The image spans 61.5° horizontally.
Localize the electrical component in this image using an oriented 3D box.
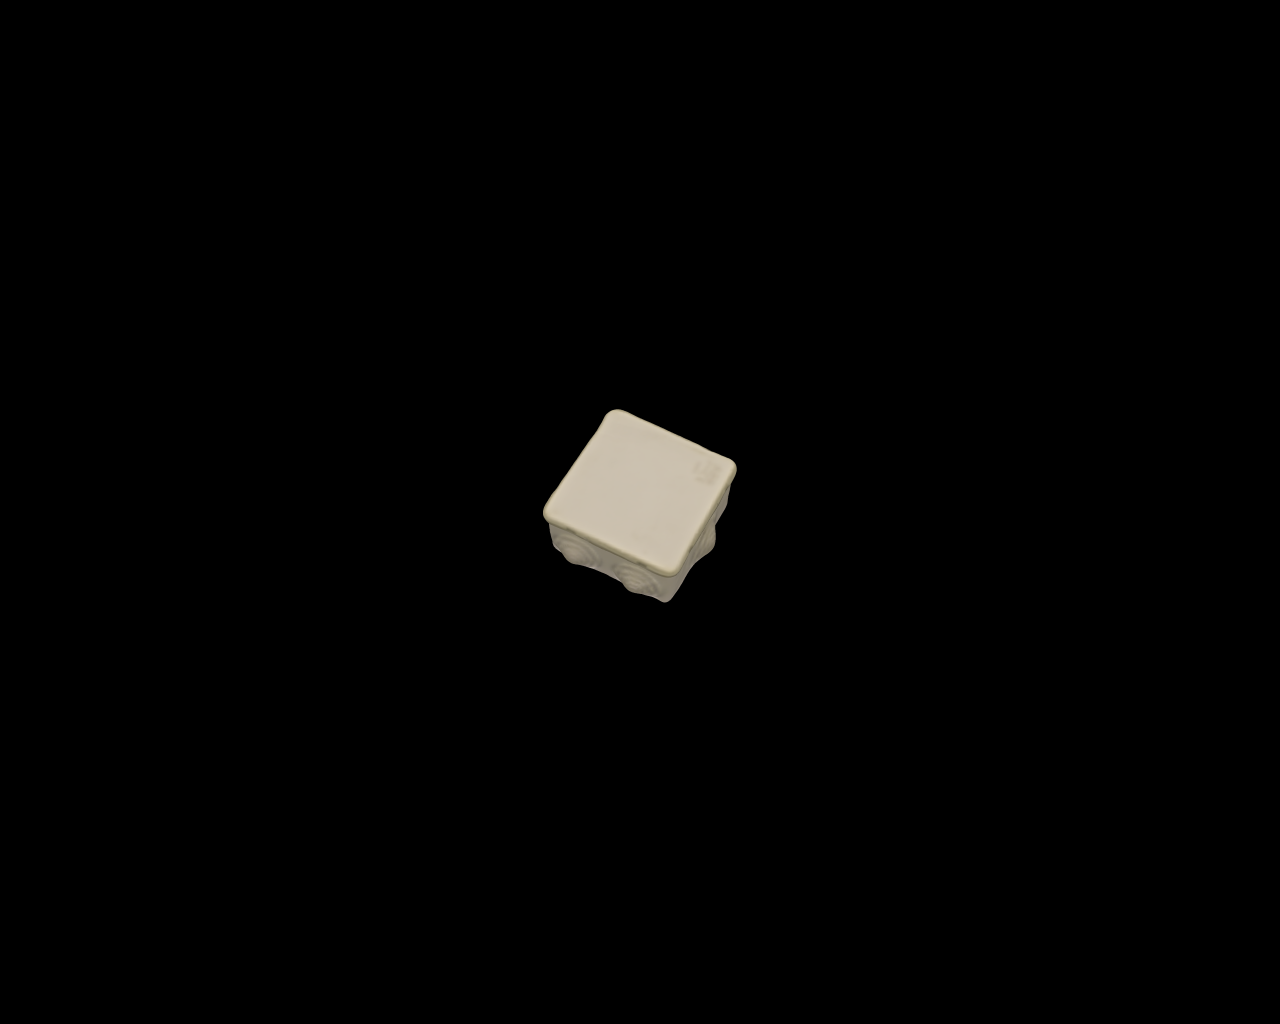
[{"bbox_3d":[0.001,-0.003,0.650,0.100,0.100,0.048,25,-27,14],"label":"electrical component"}]
